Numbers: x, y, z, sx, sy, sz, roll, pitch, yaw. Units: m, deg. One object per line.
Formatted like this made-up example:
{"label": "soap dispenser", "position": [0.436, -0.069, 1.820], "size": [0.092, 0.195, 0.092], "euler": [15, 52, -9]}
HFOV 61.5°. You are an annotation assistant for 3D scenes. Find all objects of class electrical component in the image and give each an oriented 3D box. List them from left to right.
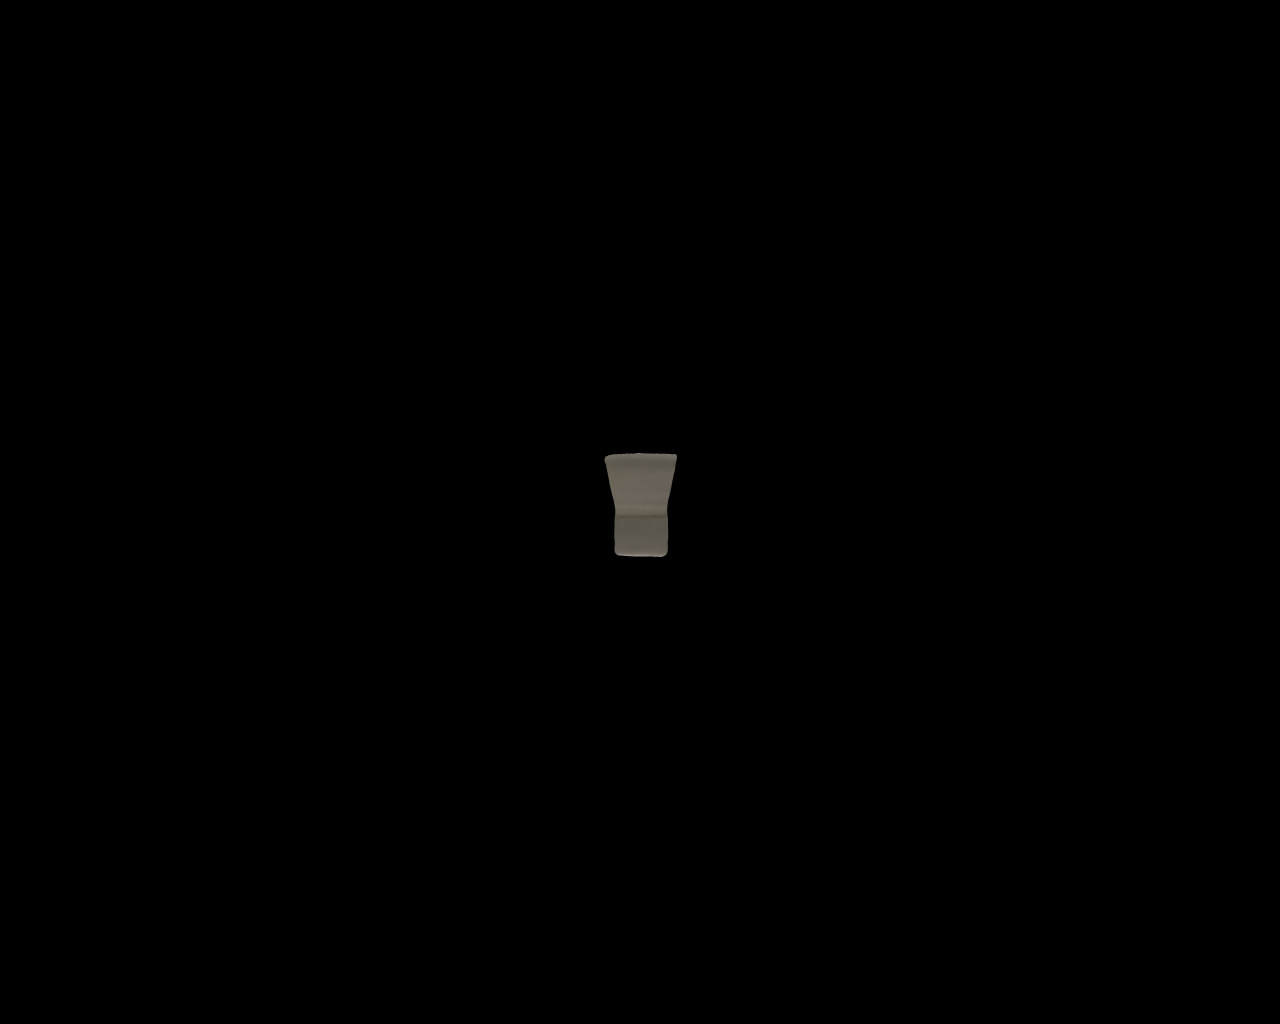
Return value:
{"label": "electrical component", "position": [0.001, -0.003, 0.650], "size": [0.044, 0.065, 0.044], "euler": [0, 0, 0]}
